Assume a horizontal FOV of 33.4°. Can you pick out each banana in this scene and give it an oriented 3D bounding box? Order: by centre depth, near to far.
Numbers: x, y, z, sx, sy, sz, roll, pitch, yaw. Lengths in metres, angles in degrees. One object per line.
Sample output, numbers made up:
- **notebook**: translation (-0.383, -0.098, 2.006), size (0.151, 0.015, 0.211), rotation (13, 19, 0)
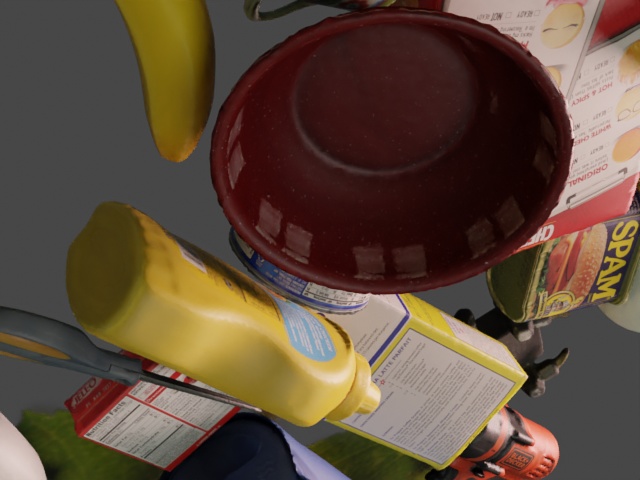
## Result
- **banana**: translation (-0.087, -0.109, 0.459), size (0.070, 0.037, 0.197), rotation (-24, 139, 13)

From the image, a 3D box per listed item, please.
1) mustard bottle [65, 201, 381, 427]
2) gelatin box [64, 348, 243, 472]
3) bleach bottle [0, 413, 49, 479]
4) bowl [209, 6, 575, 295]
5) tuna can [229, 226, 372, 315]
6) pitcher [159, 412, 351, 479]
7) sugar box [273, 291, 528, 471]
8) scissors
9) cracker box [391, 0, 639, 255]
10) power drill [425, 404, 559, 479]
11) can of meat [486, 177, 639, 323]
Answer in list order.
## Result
- **mustard bottle**: translation (-0.038, 0.051, 0.563), size (0.191, 0.096, 0.058), rotation (31, 99, -34)
- **gelatin box**: translation (-0.096, 0.096, 0.641), size (0.073, 0.030, 0.089), rotation (-43, 138, 8)
- **bleach bottle**: translation (-0.197, 0.126, 0.576), size (0.102, 0.068, 0.250), rotation (-36, 141, 1)
- **bowl**: translation (0.031, -0.049, 0.492), size (0.162, 0.055, 0.162), rotation (0, 132, 0)
- **tuna can**: translation (-0.004, 0.001, 0.576), size (0.085, 0.086, 0.034), rotation (8, 121, -39)
- **pitcher**: translation (-0.002, 0.227, 0.720), size (0.145, 0.149, 0.242), rotation (-50, 125, 1)
- **sugar box**: translation (0.039, 0.079, 0.682), size (0.176, 0.048, 0.093), rotation (30, 107, -30)
- **scissors**: translation (-0.103, 0.063, 0.548), size (0.201, 0.096, 0.016), rotation (18, 73, -22)
- **cracker box**: translation (0.107, -0.091, 0.581), size (0.164, 0.072, 0.214), rotation (-17, 136, -20)
- **power drill**: translation (0.083, 0.197, 0.835), size (0.188, 0.057, 0.184), rotation (-47, 134, 13)
- **can of meat**: translation (0.165, 0.003, 0.715), size (0.083, 0.057, 0.102), rotation (-11, 132, -19)
